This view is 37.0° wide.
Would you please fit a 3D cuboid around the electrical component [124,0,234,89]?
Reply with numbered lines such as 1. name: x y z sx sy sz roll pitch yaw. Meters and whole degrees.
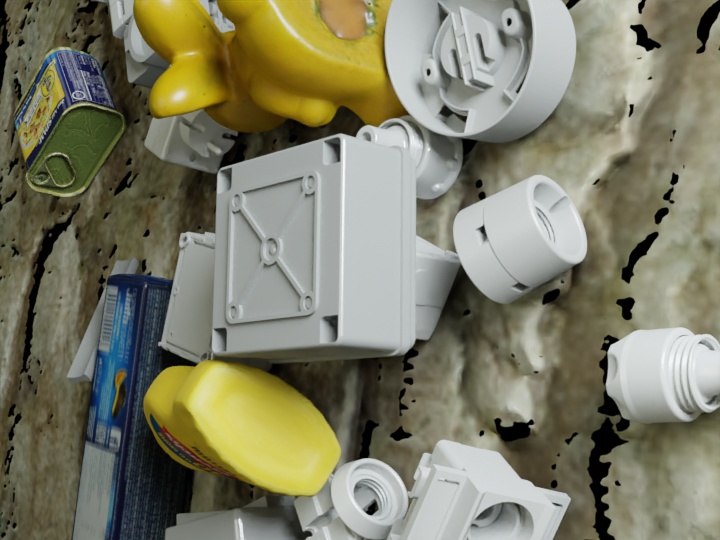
1. electrical component: -0.137 -0.176 0.812 0.089 0.056 0.050 -27 65 41

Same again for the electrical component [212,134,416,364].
1. electrical component: -0.026 -0.007 0.573 0.109 0.056 0.108 -9 77 46

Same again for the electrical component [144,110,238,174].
1. electrical component: -0.112 -0.104 0.773 0.077 0.047 0.065 37 110 52

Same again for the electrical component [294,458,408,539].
1. electrical component: -0.004 0.141 0.625 0.055 0.048 0.066 -48 52 39

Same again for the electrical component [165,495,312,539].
1. electrical component: -0.071 0.177 0.677 0.096 0.062 0.061 -25 66 41

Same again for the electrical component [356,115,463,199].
1. electrical component: 0.025 -0.068 0.618 0.048 0.062 0.048 -10 76 45

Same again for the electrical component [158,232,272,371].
1. electrical component: -0.085 0.015 0.721 0.062 0.061 0.096 15 94 47

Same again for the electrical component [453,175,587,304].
1. electrical component: 0.084 -0.017 0.555 0.047 0.055 0.055 -30 63 35

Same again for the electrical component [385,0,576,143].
1. electrical component: 0.065 -0.119 0.584 0.099 0.064 0.099 -10 76 45

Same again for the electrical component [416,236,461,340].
1. electrical component: 0.000 0.000 0.633 0.096 0.062 0.061 32 107 44

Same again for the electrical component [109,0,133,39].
1. electrical component: -0.153 -0.223 0.842 0.089 0.050 0.055 -29 64 39

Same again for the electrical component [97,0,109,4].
1. electrical component: -0.205 -0.265 0.903 0.056 0.050 0.089 -43 54 33

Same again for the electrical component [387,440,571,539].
1. electrical component: 0.045 0.155 0.555 0.121 0.079 0.063 -69 23 12

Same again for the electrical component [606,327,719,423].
1. electrical component: 0.146 0.047 0.485 0.062 0.043 0.043 -9 77 44
